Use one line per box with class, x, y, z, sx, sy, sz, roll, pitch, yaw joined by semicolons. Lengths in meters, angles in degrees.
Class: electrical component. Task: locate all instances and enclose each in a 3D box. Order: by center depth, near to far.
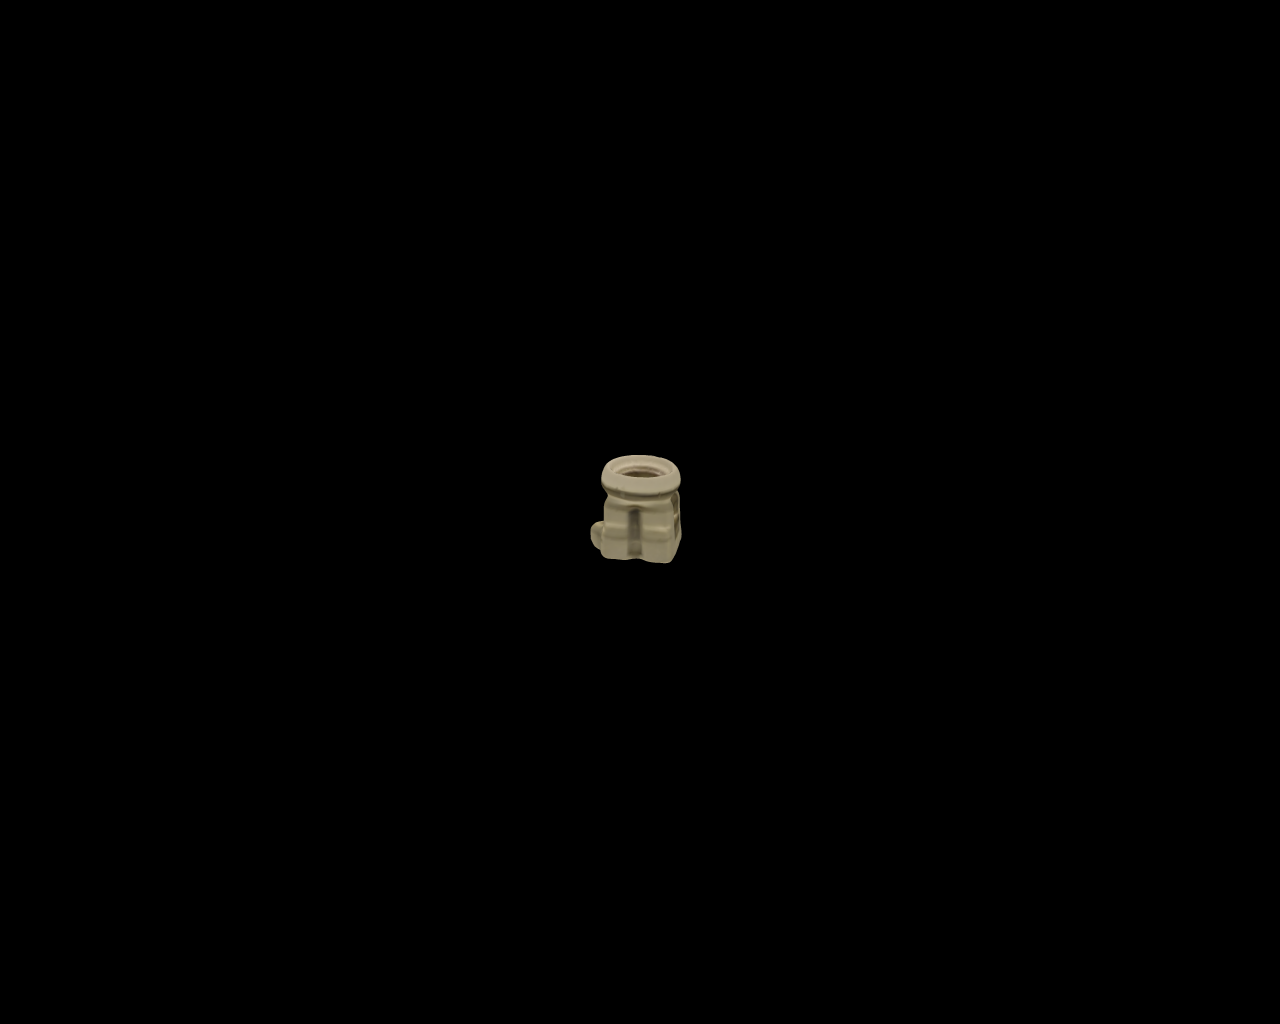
electrical component;0.001;-0.003;0.650;0.066;0.055;0.048;4;24;9
